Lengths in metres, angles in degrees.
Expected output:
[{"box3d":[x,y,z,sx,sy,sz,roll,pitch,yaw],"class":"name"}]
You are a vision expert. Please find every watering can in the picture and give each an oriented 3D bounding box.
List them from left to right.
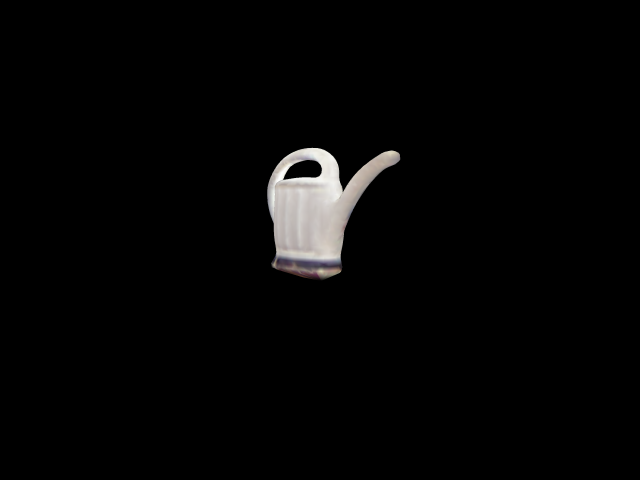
[{"box3d":[0.003,-0.043,0.850,0.104,0.224,0.348,-2,4,-34],"class":"watering can"}]
